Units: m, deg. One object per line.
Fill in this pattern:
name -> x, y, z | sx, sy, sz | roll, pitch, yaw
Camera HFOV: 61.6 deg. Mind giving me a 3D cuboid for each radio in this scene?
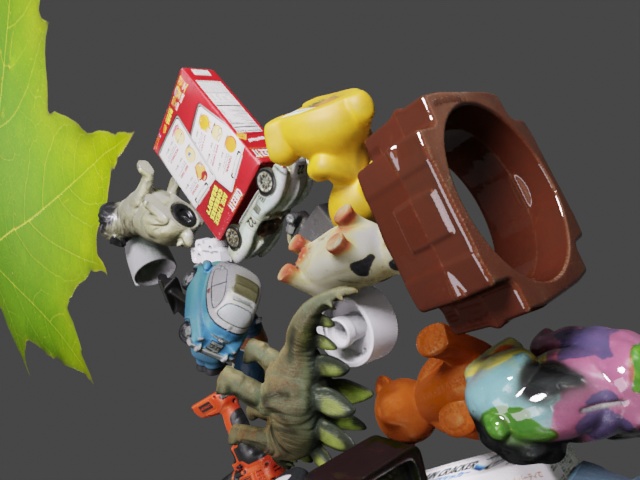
radio -> 0.073, 0.347, 0.600 | 0.073, 0.131, 0.229 | -5, 101, 54

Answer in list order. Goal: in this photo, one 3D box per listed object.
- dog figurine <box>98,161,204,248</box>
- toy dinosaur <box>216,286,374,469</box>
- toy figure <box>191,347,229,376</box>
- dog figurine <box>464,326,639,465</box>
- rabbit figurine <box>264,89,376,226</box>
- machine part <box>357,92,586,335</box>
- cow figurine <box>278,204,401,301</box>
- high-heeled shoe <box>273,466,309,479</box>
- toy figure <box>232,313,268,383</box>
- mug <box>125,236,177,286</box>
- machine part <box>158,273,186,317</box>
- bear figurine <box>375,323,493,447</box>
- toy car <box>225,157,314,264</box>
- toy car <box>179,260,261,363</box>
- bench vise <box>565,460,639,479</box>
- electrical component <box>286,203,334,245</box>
dog figurine -> -0.301, -0.021, 0.936 | 0.190, 0.121, 0.172 | -41, 54, 29
toy dinosaur -> -0.031, 0.210, 0.734 | 0.199, 0.105, 0.470 | 17, 135, 15
toy figure -> -0.178, 0.143, 0.903 | 0.082, 0.089, 0.180 | 7, 105, -4
dog figurine -> 0.258, 0.127, 0.451 | 0.219, 0.191, 0.108 | -23, 78, 58
rabbit figurine -> 0.040, -0.091, 0.653 | 0.163, 0.122, 0.173 | -2, 113, 34
machine part -> 0.142, -0.029, 0.493 | 0.087, 0.201, 0.201 | -33, 78, 46
cow figurine -> 0.057, 0.021, 0.631 | 0.195, 0.127, 0.085 | -30, 37, 42
high-heeled shoe -> -0.067, 0.394, 0.840 | 0.086, 0.249, 0.145 | 27, 82, -4
toy figure -> -0.116, 0.181, 0.878 | 0.058, 0.064, 0.154 | -153, 61, -74
mug -> -0.335, 0.030, 1.032 | 0.109, 0.081, 0.107 | -53, 54, 36
machine part -> -0.250, 0.118, 0.990 | 0.139, 0.039, 0.084 | 31, 136, 29
bear figurine -> 0.118, 0.183, 0.624 | 0.196, 0.132, 0.120 | -33, 56, 37
toy car -> -0.073, -0.042, 0.773 | 0.056, 0.073, 0.201 | 51, 129, 18
toy car -> -0.136, 0.087, 0.776 | 0.103, 0.109, 0.162 | -41, 31, 29
bench vise -> 0.299, 0.297, 0.428 | 0.241, 0.129, 0.223 | 28, 103, 33
electrical component -> -0.002, -0.004, 0.737 | 0.102, 0.045, 0.078 | 57, 132, 16
